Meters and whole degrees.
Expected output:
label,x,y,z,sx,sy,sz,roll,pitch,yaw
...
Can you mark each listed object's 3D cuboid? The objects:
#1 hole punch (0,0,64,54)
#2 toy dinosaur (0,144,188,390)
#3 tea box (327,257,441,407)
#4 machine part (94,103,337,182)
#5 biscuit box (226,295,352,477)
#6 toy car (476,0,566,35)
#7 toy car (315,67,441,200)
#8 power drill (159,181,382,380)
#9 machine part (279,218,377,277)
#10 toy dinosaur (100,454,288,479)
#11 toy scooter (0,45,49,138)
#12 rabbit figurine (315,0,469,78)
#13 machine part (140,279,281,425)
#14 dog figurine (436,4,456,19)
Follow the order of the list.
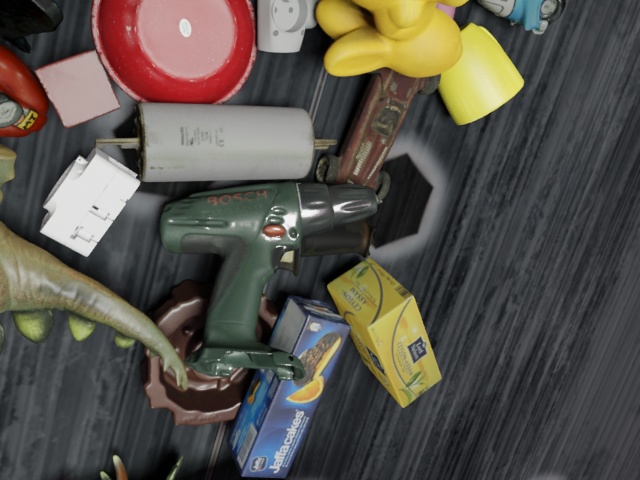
label,x,y,z,sx,sy,sz,roll,pitch,yaw
hole punch,-0.226,-0.210,0.370,0.142,0.116,0.092,43,63,-49
toy dinosaur,-0.318,0.012,0.452,0.471,0.105,0.198,22,115,-12
tea box,0.082,0.116,0.666,0.068,0.098,0.169,-33,128,-11
machine part,-0.096,-0.098,0.541,0.243,0.079,0.079,-3,109,-25
biscuit box,-0.038,0.168,0.611,0.063,0.059,0.202,17,100,-30
toy car,0.216,-0.315,0.604,0.103,0.109,0.161,-7,124,2
toy car,0.065,-0.128,0.610,0.089,0.053,0.202,14,109,-30
power drill,-0.049,0.032,0.540,0.232,0.086,0.207,1,70,-2
machine part,-0.001,-0.002,0.643,0.139,0.039,0.084,-5,101,-20
toy dinosaur,-0.084,0.325,0.594,0.405,0.192,0.131,-2,134,-2
toy scooter,-0.297,-0.142,0.410,0.183,0.135,0.075,40,88,-30
rabbit figurine,0.074,-0.206,0.490,0.162,0.122,0.173,-19,152,19
machine part,-0.122,0.128,0.623,0.179,0.056,0.179,-8,111,-22
dog figurine,0.098,-0.317,0.523,0.191,0.109,0.219,-21,124,-51
